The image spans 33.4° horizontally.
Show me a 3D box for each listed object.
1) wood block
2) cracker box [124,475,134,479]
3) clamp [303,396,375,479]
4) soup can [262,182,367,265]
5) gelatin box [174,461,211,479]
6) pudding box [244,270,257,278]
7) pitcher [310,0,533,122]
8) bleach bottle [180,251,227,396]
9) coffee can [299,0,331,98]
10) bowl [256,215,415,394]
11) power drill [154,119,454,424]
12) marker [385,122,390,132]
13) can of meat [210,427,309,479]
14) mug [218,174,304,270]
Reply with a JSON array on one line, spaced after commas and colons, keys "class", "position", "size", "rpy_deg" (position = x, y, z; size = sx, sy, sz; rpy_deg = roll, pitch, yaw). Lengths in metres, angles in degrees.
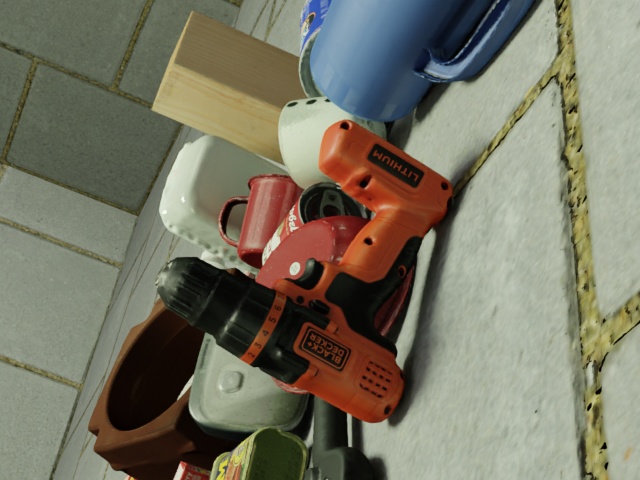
[{"class": "wood block", "position": [-0.074, -0.163, 1.215], "size": [0.090, 0.206, 0.090], "rpy_deg": [128, 159, -51]}, {"class": "cracker box", "position": [-0.226, 0.383, 1.254], "size": [0.164, 0.072, 0.213], "rpy_deg": [-50, 21, 51]}, {"class": "clamp", "position": [0.007, 0.167, 0.748], "size": [0.172, 0.039, 0.120], "rpy_deg": [174, 112, -72]}, {"class": "soup can", "position": [-0.007, 0.001, 0.996], "size": [0.102, 0.068, 0.068], "rpy_deg": [128, 159, -52]}, {"class": "gelatin box", "position": [-0.109, 0.259, 0.982], "size": [0.089, 0.073, 0.030], "rpy_deg": [-68, 14, -3]}, {"class": "pudding box", "position": [-0.080, 0.078, 1.225], "size": [0.113, 0.039, 0.090], "rpy_deg": [-87, 23, -53]}, {"class": "pitcher", "position": [0.084, -0.202, 0.867], "size": [0.243, 0.145, 0.149], "rpy_deg": [-59, 3, 48]}, {"class": "bleach bottle", "position": [-0.145, 0.113, 1.283], "size": [0.068, 0.103, 0.250], "rpy_deg": [63, -150, -47]}, {"class": "coffee can", "position": [0.030, -0.198, 1.088], "size": [0.140, 0.102, 0.103], "rpy_deg": [-92, 27, -60]}, {"class": "bowl", "position": [-0.003, 0.037, 0.838], "size": [0.162, 0.055, 0.162], "rpy_deg": [-35, 33, 28]}, {"class": "power drill", "position": [0.000, 0.011, 0.746], "size": [0.187, 0.184, 0.057], "rpy_deg": [-63, 10, -22]}, {"class": "marker", "position": [0.054, -0.102, 1.025], "size": [0.020, 0.020, 0.121], "rpy_deg": [-143, 75, -76]}, {"class": "can of meat", "position": [-0.055, 0.213, 0.877], "size": [0.084, 0.057, 0.102], "rpy_deg": [-47, 25, 51]}, {"class": "mug", "position": [-0.050, -0.014, 1.103], "size": [0.093, 0.117, 0.081], "rpy_deg": [63, -142, -68]}]
